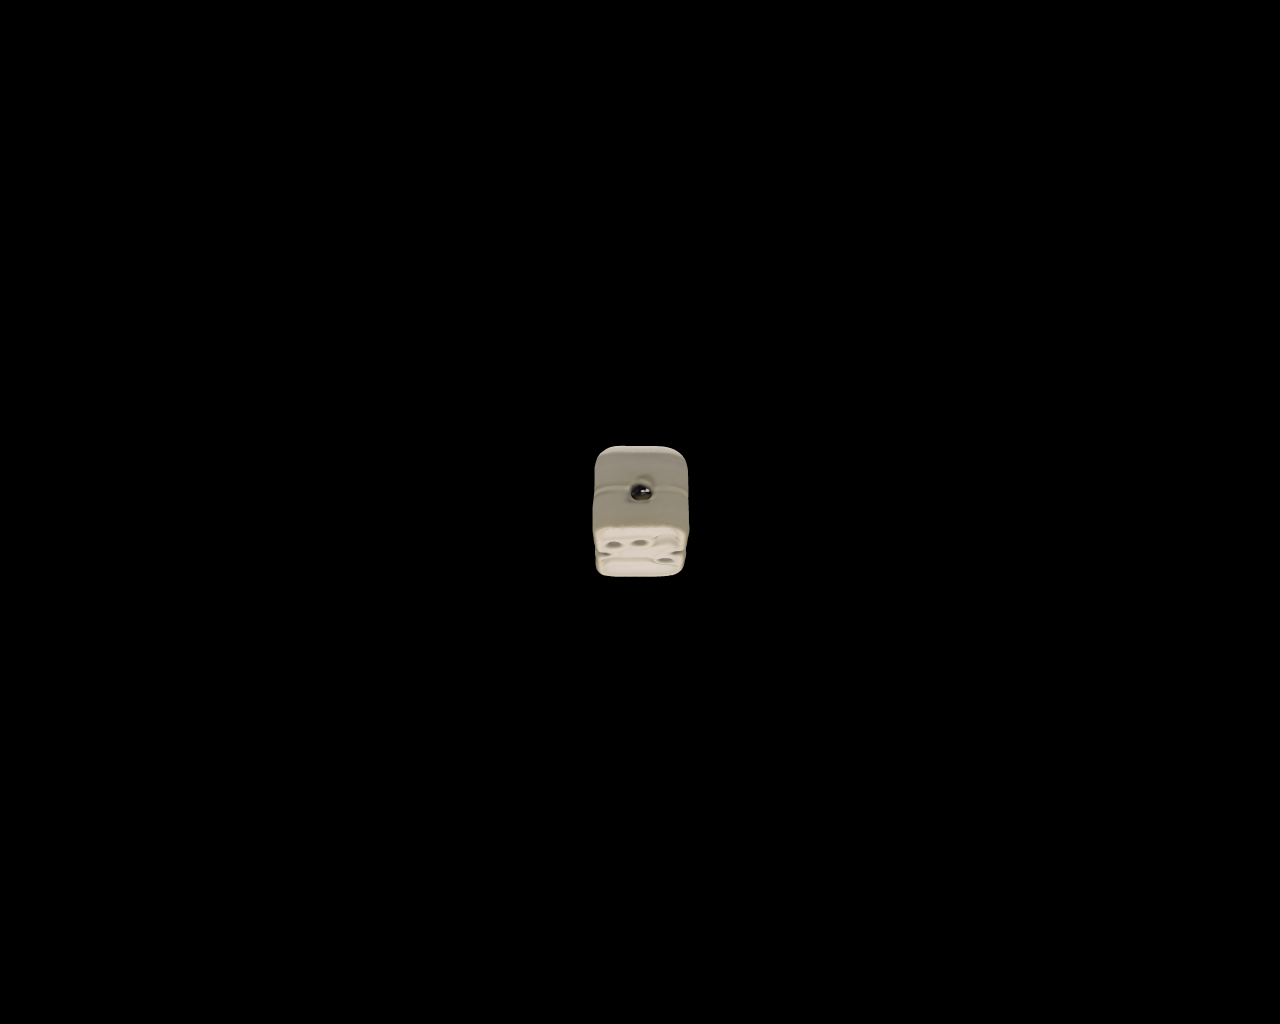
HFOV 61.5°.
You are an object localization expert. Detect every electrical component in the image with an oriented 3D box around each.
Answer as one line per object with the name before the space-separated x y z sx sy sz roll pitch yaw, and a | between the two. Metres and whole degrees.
electrical component | 0.001 -0.003 0.650 0.054 0.059 0.095 0 -21 0
